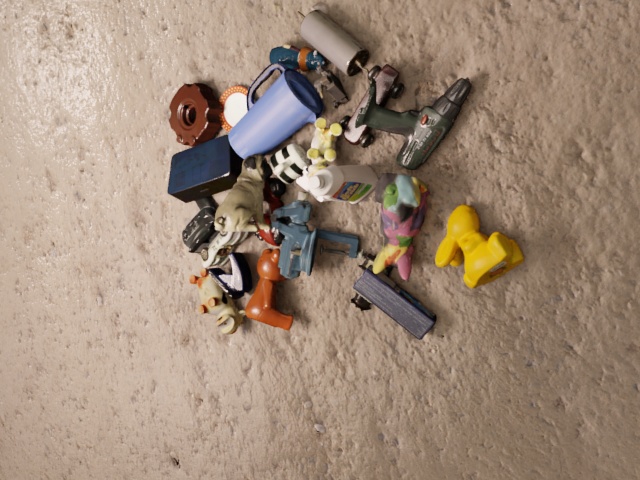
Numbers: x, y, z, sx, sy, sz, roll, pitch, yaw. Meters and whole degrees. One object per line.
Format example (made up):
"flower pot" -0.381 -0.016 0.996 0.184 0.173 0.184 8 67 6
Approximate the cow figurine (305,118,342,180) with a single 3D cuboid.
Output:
"cow figurine" 0.002 -0.199 1.296 0.068 0.098 0.167 14 79 -3

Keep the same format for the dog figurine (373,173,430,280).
"dog figurine" 0.174 -0.025 1.205 0.109 0.191 0.219 9 85 21

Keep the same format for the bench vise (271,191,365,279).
"bench vise" -0.003 -0.004 1.335 0.241 0.129 0.223 10 87 3

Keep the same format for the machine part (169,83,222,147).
"machine part" -0.352 -0.349 1.503 0.180 0.056 0.179 4 96 37

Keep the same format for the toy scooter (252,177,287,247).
"toy scooter" -0.148 -0.071 1.427 0.135 0.075 0.183 -5 91 30

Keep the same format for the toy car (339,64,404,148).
"toy car" 0.122 -0.313 1.263 0.089 0.053 0.202 42 118 20

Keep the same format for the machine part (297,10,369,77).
"machine part" 0.033 -0.468 1.279 0.243 0.079 0.079 44 114 16

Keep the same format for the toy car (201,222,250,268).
"toy car" -0.262 0.010 1.484 0.201 0.073 0.056 -46 65 36

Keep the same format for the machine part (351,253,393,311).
"machine part" 0.123 0.107 1.323 0.084 0.039 0.138 25 106 15

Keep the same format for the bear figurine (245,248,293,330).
"bear figurine" -0.123 0.126 1.430 0.120 0.132 0.196 -11 58 60

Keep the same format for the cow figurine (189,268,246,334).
"cow figurine" -0.280 0.177 1.514 0.085 0.127 0.195 -37 64 26

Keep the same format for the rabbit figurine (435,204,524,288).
"rabbit figurine" 0.334 0.008 1.170 0.162 0.122 0.173 -43 62 35

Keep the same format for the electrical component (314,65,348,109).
"electrical component" 0.025 -0.362 1.289 0.045 0.102 0.078 -33 57 21

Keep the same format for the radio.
"radio" -0.313 -0.195 1.482 0.230 0.073 0.131 -13 67 28

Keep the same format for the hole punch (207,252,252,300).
"hole punch" -0.229 0.095 1.465 0.092 0.142 0.116 -42 86 1

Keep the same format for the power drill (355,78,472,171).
"power drill" 0.194 -0.283 1.186 0.207 0.086 0.231 19 116 -10

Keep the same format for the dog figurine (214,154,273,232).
"dog figurine" -0.194 -0.118 1.321 0.121 0.172 0.190 3 97 21

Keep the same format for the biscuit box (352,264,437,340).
"biscuit box" 0.176 0.145 1.260 0.203 0.059 0.062 39 108 7

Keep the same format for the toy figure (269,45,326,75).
"toy figure" -0.052 -0.452 1.338 0.155 0.064 0.058 13 67 23

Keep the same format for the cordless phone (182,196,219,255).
"cordless phone" -0.350 -0.063 1.547 0.146 0.088 0.184 -43 64 26
